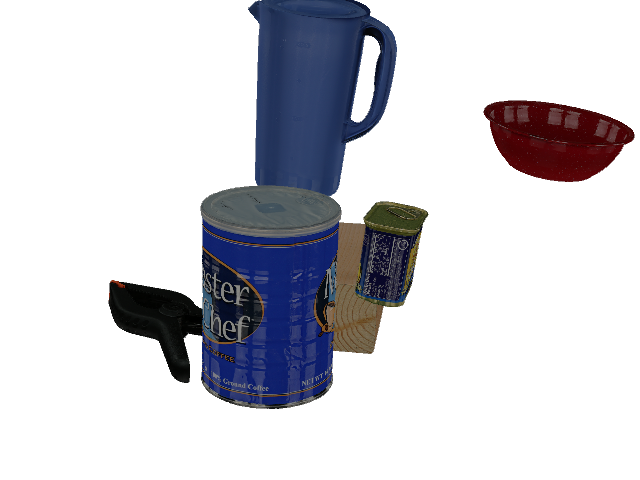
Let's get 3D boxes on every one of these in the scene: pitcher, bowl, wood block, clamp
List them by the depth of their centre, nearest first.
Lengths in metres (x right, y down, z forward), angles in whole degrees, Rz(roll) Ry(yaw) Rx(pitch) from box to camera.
[{"bbox_3d":[-0.160,0.091,1.140,0.210,0.036,0.164,18,21,28],"label":"clamp"},{"bbox_3d":[0.253,-0.104,1.157,0.162,0.055,0.162,6,22,-3],"label":"bowl"},{"bbox_3d":[-0.008,-0.173,1.302,0.144,0.243,0.149,-6,28,-25],"label":"pitcher"},{"bbox_3d":[0.036,0.054,1.347,0.091,0.090,0.206,4,22,7],"label":"wood block"}]

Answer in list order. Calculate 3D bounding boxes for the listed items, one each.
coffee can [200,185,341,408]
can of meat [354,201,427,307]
[{"bbox_3d":[-0.039,0.040,0.800,0.103,0.140,0.103,2,20,-1],"label":"coffee can"},{"bbox_3d":[0.072,0.013,1.100,0.057,0.084,0.102,11,17,10],"label":"can of meat"}]
